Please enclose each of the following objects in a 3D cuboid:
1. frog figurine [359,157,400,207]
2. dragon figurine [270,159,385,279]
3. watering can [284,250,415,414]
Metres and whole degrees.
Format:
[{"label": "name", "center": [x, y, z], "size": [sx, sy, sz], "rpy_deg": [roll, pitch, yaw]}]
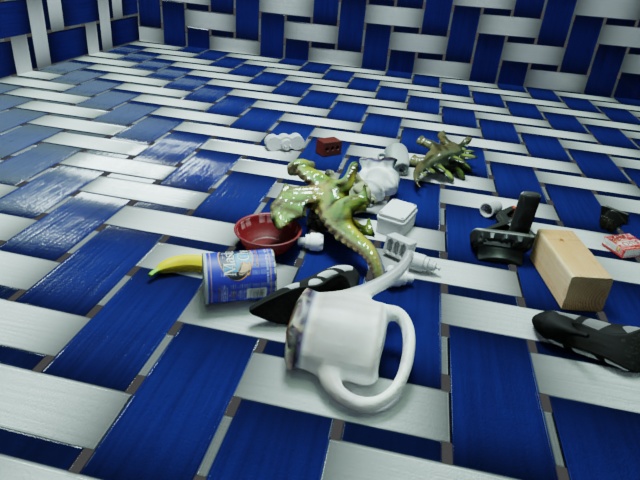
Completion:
[{"label": "frog figurine", "center": [0.165, -0.159, 1.528], "size": [0.137, 0.120, 0.163], "rpy_deg": [12, 64, -3]}, {"label": "dragon figurine", "center": [0.004, -0.062, 1.226], "size": [0.243, 0.119, 0.420], "rpy_deg": [-7, 50, -3]}, {"label": "watering can", "center": [0.062, 0.138, 0.928], "size": [0.224, 0.101, 0.356], "rpy_deg": [10, 46, 7]}]
